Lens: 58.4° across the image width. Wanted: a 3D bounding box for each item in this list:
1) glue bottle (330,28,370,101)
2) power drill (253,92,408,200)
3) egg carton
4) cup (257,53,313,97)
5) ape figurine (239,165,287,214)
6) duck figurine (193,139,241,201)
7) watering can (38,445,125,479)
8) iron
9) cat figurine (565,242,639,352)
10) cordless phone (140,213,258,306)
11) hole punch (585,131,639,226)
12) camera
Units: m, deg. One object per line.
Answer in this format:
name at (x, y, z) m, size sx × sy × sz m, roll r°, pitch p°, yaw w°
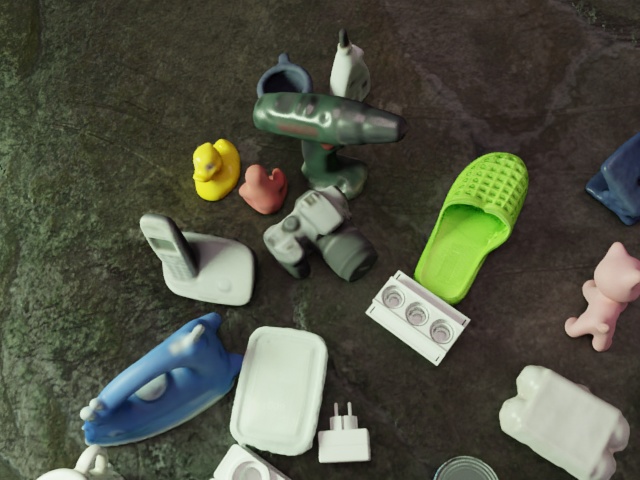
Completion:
glue bottle at (0.045, -0.278, 0.925) m, size 0.037 × 0.173 × 0.078 m, roll 37°, pitch 77°, yaw 19°
power drill at (0.020, -0.144, 0.854) m, size 0.229 × 0.208 × 0.076 m, roll 17°, pitch 71°, yaw 13°
egg carton at (0.314, 0.236, 0.739) m, size 0.150 × 0.069 × 0.107 m, roll 30°, pitch 74°, yaw 17°
cup at (-0.053, -0.244, 0.966) m, size 0.091 × 0.095 × 0.117 m, roll -7°, pitch 67°, yaw 5°
ape figurine at (-0.092, -0.087, 0.909) m, size 0.077 × 0.092 × 0.076 m, roll -9°, pitch 67°, yaw 3°
duck figurine at (-0.176, -0.127, 0.938) m, size 0.077 × 0.086 × 0.104 m, roll 15°, pitch 71°, yaw 13°
watering can at (-0.319, 0.344, 0.705) m, size 0.101 × 0.194 × 0.173 m, roll -3°, pitch 68°, yaw 6°
iron at (-0.236, 0.199, 0.782) m, size 0.258 × 0.141 × 0.118 m, roll -35°, pitch 68°, yaw -7°
cat figurine at (0.392, 0.074, 0.769) m, size 0.067 × 0.118 × 0.128 m, roll 24°, pitch 73°, yaw 16°
cordless phone at (-0.172, 0.023, 0.823) m, size 0.147 × 0.185 × 0.094 m, roll 7°, pitch 69°, yaw 10°
hole punch at (0.470, -0.093, 0.842) m, size 0.109 × 0.091 × 0.101 m, roll -39°, pitch 68°, yaw -9°
camera at (0.008, 0.003, 0.854) m, size 0.143 × 0.101 × 0.136 m, roll -40°, pitch 69°, yaw -9°
